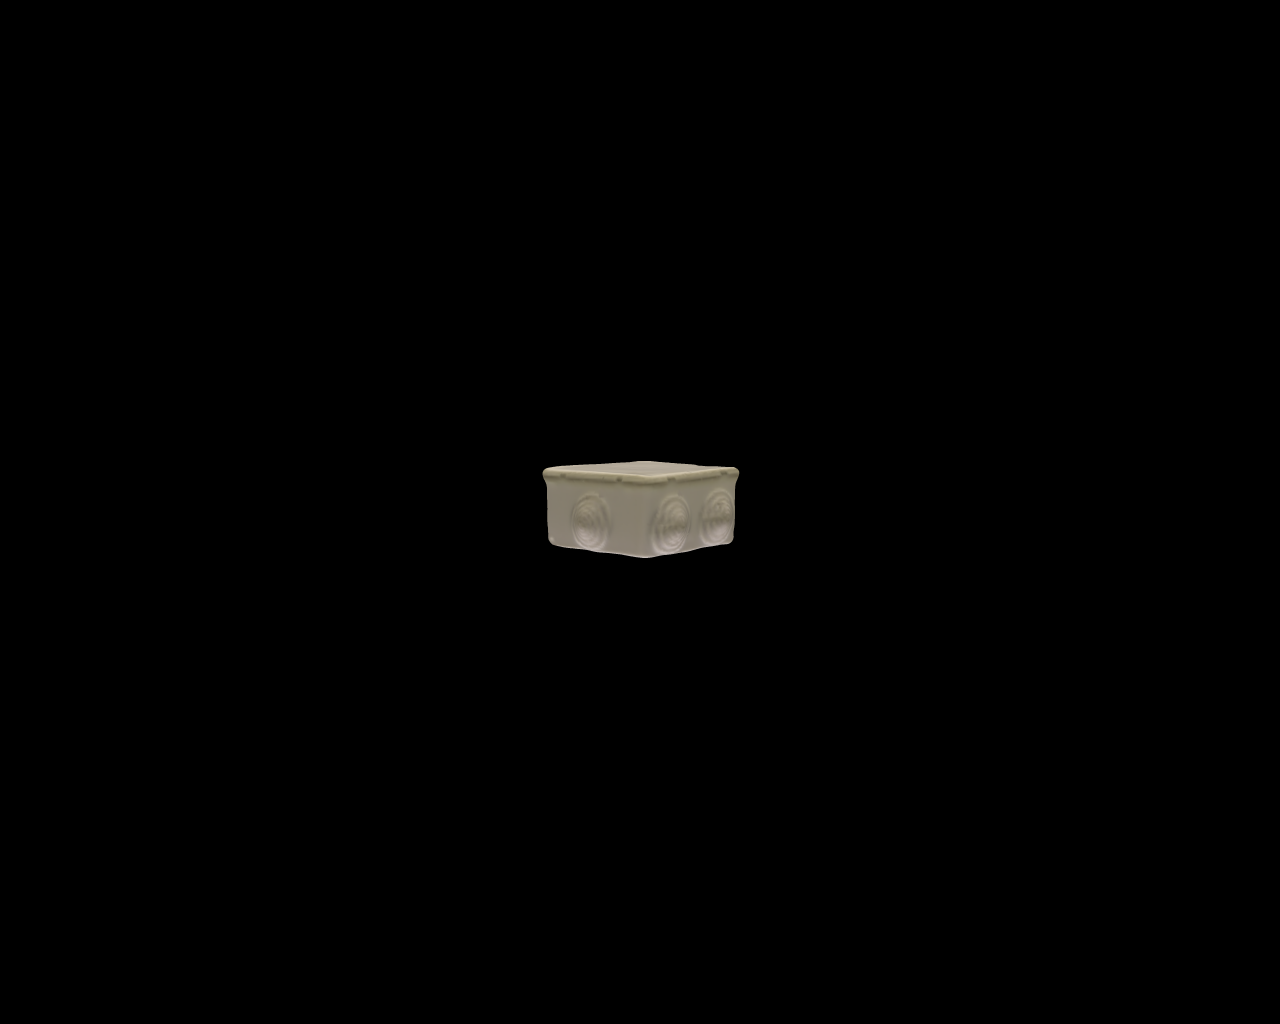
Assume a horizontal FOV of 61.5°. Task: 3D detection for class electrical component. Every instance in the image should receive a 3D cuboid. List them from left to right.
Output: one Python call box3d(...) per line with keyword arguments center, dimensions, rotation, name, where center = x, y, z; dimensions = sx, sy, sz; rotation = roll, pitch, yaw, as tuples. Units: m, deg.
box3d(center=(0.001, -0.003, 0.650), dimensions=(0.100, 0.048, 0.100), rotation=(6, 9, 43), name="electrical component")
